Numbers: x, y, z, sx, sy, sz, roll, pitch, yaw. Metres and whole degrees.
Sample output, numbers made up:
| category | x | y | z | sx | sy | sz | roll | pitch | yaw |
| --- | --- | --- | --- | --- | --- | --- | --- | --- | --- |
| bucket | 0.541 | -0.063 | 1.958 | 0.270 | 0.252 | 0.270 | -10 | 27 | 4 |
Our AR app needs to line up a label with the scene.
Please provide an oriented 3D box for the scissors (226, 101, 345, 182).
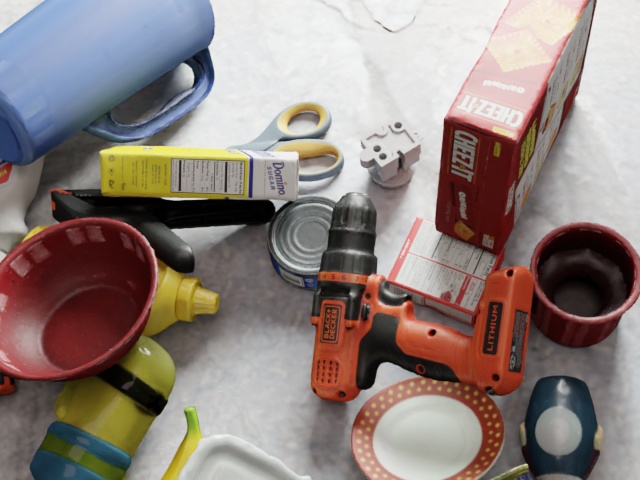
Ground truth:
| category | x | y | z | sx | sy | sz | roll | pitch | yaw |
| --- | --- | --- | --- | --- | --- | --- | --- | --- | --- |
| scissors | -0.073 | -0.100 | 1.058 | 0.202 | 0.016 | 0.096 | 6 | 64 | 9 |

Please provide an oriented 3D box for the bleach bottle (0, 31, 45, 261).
| category | x | y | z | sx | sy | sz | roll | pitch | yaw |
| --- | --- | --- | --- | --- | --- | --- | --- | --- | --- |
| bleach bottle | -0.312 | -0.083 | 1.053 | 0.102 | 0.068 | 0.251 | -5 | 67 | 0 |

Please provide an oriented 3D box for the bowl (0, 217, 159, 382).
| category | x | y | z | sx | sy | sz | roll | pitch | yaw |
| --- | --- | --- | --- | --- | --- | --- | --- | --- | --- |
| bowl | -0.204 | 0.060 | 0.896 | 0.162 | 0.055 | 0.162 | -8 | 52 | 10 |

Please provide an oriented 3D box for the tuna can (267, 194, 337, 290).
| category | x | y | z | sx | sy | sz | roll | pitch | yaw |
| --- | --- | --- | --- | --- | --- | --- | --- | --- | --- |
| tuna can | -0.007 | 0.001 | 0.993 | 0.086 | 0.034 | 0.086 | -2 | 65 | 5 |

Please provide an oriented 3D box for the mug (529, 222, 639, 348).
| category | x | y | z | sx | sy | sz | roll | pitch | yaw |
| --- | --- | --- | --- | --- | --- | --- | --- | --- | --- |
| mug | 0.213 | 0.046 | 0.922 | 0.117 | 0.081 | 0.093 | -14 | 64 | -1 |

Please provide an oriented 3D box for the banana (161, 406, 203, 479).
| category | x | y | z | sx | sy | sz | roll | pitch | yaw |
| --- | --- | --- | --- | --- | --- | --- | --- | --- | --- |
| banana | -0.154 | 0.231 | 0.885 | 0.069 | 0.037 | 0.197 | 48 | 65 | -12 |

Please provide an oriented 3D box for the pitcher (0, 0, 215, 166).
| category | x | y | z | sx | sy | sz | roll | pitch | yaw |
| --- | --- | --- | --- | --- | --- | --- | --- | --- | --- |
| pitcher | -0.219 | -0.170 | 1.020 | 0.149 | 0.145 | 0.242 | 33 | 58 | 23 |

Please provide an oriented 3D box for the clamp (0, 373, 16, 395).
| category | x | y | z | sx | sy | sz | roll | pitch | yaw |
| --- | --- | --- | --- | --- | --- | --- | --- | --- | --- |
| clamp | -0.349 | 0.085 | 0.986 | 0.120 | 0.039 | 0.171 | -41 | 72 | 16 |

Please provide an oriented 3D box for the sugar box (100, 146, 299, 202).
| category | x | y | z | sx | sy | sz | roll | pitch | yaw |
| --- | --- | --- | --- | --- | --- | --- | --- | --- | --- |
| sugar box | -0.107 | -0.062 | 0.979 | 0.176 | 0.093 | 0.048 | -1 | 98 | -2 |

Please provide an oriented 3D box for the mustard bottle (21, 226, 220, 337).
| category | x | y | z | sx | sy | sz | roll | pitch | yaw |
| --- | --- | --- | --- | --- | --- | --- | --- | --- | --- |
| mustard bottle | -0.186 | 0.043 | 0.979 | 0.192 | 0.058 | 0.096 | 8 | 49 | 10 |

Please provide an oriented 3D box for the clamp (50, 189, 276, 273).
| category | x | y | z | sx | sy | sz | roll | pitch | yaw |
| --- | --- | --- | --- | --- | --- | --- | --- | --- | --- |
| clamp | -0.156 | -0.022 | 0.996 | 0.210 | 0.036 | 0.164 | 12 | 22 | 29 |

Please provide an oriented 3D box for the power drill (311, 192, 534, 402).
| category | x | y | z | sx | sy | sz | roll | pitch | yaw |
| --- | --- | --- | --- | --- | --- | --- | --- | --- | --- |
| power drill | 0.082 | 0.053 | 0.903 | 0.188 | 0.057 | 0.184 | 4 | 86 | 30 |

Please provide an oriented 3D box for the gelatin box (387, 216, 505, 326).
| category | x | y | z | sx | sy | sz | roll | pitch | yaw |
| --- | --- | --- | --- | --- | --- | --- | --- | --- | --- |
| gelatin box | 0.114 | 0.028 | 0.970 | 0.089 | 0.030 | 0.073 | 21 | 68 | 14 |

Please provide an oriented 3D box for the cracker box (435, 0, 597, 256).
| category | x | y | z | sx | sy | sz | roll | pitch | yaw |
| --- | --- | --- | --- | --- | --- | --- | --- | --- | --- |
| cracker box | 0.173 | -0.121 | 0.943 | 0.072 | 0.164 | 0.213 | 21 | 60 | 17 |

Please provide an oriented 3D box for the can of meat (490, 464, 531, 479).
| category | x | y | z | sx | sy | sz | roll | pitch | yaw |
| --- | --- | --- | --- | --- | --- | --- | --- | --- | --- |
| can of meat | 0.132 | 0.232 | 0.815 | 0.102 | 0.057 | 0.084 | -24 | 68 | -7 |
